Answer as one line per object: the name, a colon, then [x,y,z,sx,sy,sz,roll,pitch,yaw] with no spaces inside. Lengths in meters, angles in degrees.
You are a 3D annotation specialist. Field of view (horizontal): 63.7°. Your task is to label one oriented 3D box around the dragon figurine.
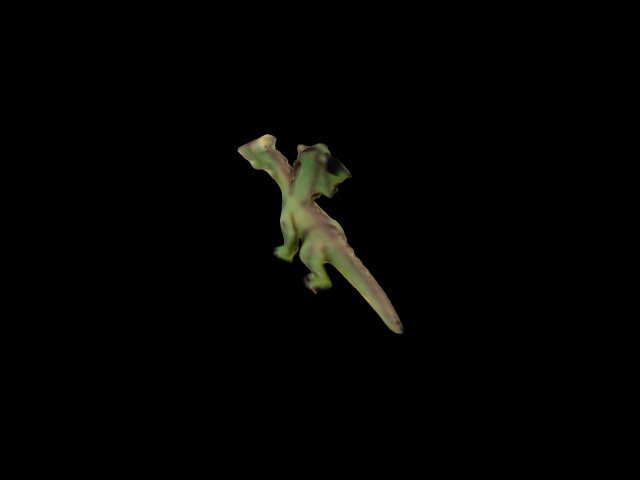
dragon figurine: [0.003,-0.043,0.850,0.124,0.237,0.415,-33,55,-28]
